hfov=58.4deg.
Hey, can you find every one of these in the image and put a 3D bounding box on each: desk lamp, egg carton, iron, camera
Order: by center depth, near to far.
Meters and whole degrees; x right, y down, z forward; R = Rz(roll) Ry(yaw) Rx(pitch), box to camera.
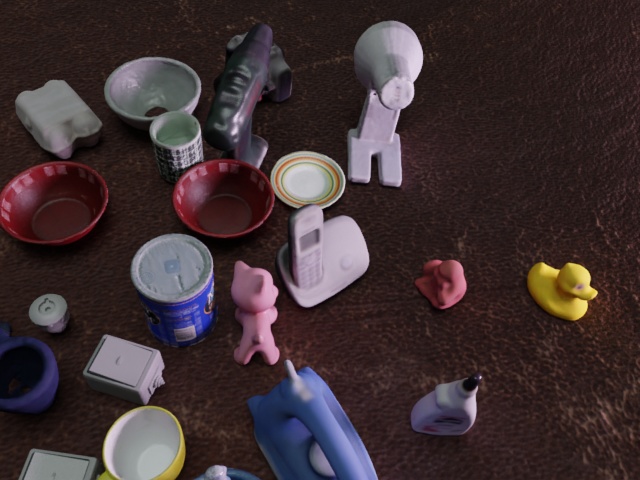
[{"bbox_3d":[0.016,0.262,0.680,0.119,0.141,0.257,-27,62,-23],"label":"iron"},{"bbox_3d":[0.113,-0.238,0.993,0.118,0.213,0.203,4,55,-4],"label":"desk lamp"},{"bbox_3d":[-0.455,-0.212,0.995,0.107,0.069,0.150,-35,66,-26],"label":"egg carton"},{"bbox_3d":[-0.142,-0.323,1.091,0.137,0.101,0.143,-35,66,-26],"label":"camera"}]

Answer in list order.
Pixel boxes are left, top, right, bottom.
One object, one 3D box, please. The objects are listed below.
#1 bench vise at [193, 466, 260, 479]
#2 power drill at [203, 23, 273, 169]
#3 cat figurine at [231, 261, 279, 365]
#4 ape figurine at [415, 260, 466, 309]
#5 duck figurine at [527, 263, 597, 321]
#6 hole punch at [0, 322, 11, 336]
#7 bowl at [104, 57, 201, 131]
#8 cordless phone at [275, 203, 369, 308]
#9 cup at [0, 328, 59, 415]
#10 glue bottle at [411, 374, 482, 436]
[{"bbox_3d":[-0.087,0.320,0.580,0.122,0.220,0.207,-19,60,-19],"label":"bench vise"},{"bbox_3d":[-0.128,-0.212,0.950,0.075,0.208,0.230,14,55,3],"label":"power drill"},{"bbox_3d":[-0.090,0.096,0.797,0.067,0.118,0.127,-3,56,-9],"label":"cat figurine"},{"bbox_3d":[0.190,0.060,0.871,0.076,0.092,0.078,10,55,0],"label":"ape figurine"},{"bbox_3d":[0.381,0.067,0.893,0.078,0.086,0.104,-35,66,-26],"label":"duck figurine"},{"bbox_3d":[-0.477,0.132,0.741,0.101,0.091,0.108,6,55,-2],"label":"hole punch"},{"bbox_3d":[-0.297,-0.252,1.038,0.167,0.075,0.167,3,55,-5],"label":"bowl"},{"bbox_3d":[0.008,0.003,0.831,0.148,0.185,0.094,-32,64,-25],"label":"cordless phone"},{"bbox_3d":[-0.377,0.172,0.723,0.092,0.095,0.117,-30,64,-24],"label":"cup"},{"bbox_3d":[0.168,0.204,0.719,0.078,0.173,0.037,3,55,-5],"label":"glue bottle"}]
